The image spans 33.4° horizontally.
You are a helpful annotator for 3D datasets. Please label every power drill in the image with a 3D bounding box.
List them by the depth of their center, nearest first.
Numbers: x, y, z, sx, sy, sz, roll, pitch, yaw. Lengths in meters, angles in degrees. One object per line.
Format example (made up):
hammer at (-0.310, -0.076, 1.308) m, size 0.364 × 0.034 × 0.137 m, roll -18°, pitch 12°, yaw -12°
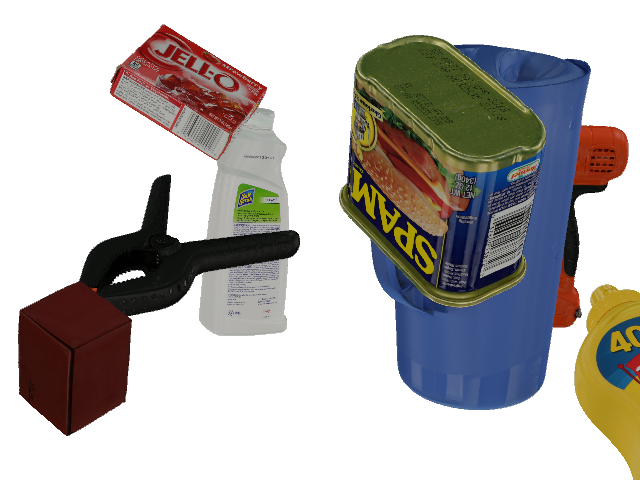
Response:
power drill at (0.167, -0.016, 0.936) m, size 0.184 × 0.188 × 0.057 m, roll 3°, pitch 27°, yaw 3°

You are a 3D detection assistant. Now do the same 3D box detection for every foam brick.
foam brick at (-0.162, 0.077, 0.701) m, size 0.053 × 0.078 × 0.051 m, roll 33°, pitch 41°, yaw 27°

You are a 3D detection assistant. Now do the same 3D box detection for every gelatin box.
gelatin box at (-0.090, -0.104, 0.738) m, size 0.089 × 0.030 × 0.073 m, roll 32°, pitch 37°, yaw -3°

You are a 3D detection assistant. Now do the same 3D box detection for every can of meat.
can of meat at (0.055, -0.034, 0.494) m, size 0.057 × 0.084 × 0.102 m, roll -22°, pitch 48°, yaw -24°

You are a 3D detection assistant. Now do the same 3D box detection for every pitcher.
pitcher at (0.102, -0.007, 0.735) m, size 0.149 × 0.243 × 0.145 m, roll -1°, pitch 21°, yaw -1°

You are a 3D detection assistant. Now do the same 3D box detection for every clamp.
clamp at (-0.143, 0.008, 0.938) m, size 0.165 × 0.036 × 0.209 m, roll 28°, pitch 40°, yaw 31°

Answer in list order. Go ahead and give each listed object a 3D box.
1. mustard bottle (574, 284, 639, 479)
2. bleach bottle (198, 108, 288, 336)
mustard bottle at (0.198, 0.088, 0.599) m, size 0.096 × 0.058 × 0.192 m, roll -10°, pitch 35°, yaw -7°
bleach bottle at (-0.074, -0.021, 1.187) m, size 0.102 × 0.251 × 0.068 m, roll -1°, pitch 18°, yaw -31°
